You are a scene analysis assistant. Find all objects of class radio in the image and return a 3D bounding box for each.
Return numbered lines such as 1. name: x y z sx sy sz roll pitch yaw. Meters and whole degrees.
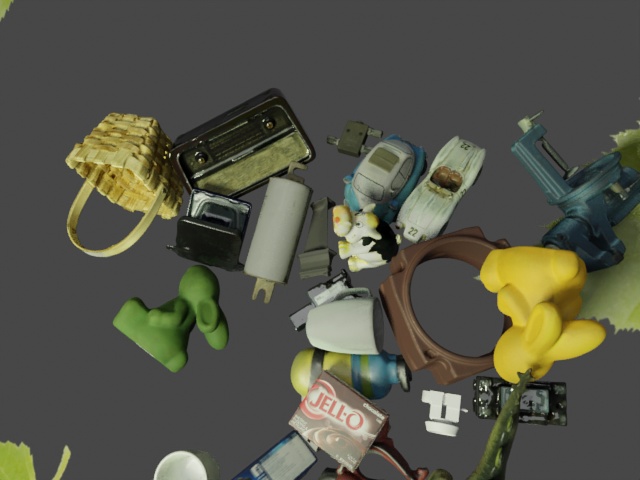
1. radio: -0.136 -0.156 0.930 0.230 0.131 0.073 -27 28 3

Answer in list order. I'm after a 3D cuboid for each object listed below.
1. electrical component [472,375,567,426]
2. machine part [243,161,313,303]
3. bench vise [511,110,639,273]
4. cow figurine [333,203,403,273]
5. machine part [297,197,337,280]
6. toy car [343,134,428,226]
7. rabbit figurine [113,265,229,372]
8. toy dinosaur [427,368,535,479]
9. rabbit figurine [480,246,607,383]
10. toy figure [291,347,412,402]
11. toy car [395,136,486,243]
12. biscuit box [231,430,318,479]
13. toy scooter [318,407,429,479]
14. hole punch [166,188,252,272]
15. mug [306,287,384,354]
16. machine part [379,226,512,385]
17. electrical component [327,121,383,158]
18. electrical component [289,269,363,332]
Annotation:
1. electrical component: 0.271 0.218 0.736 0.115 0.134 0.058 0 77 10
2. machine part: -0.070 -0.015 0.898 0.079 0.079 0.243 14 86 16
3. bench vise: 0.361 -0.075 0.797 0.224 0.129 0.240 -38 88 -8
4. cow figurine: 0.075 -0.006 0.826 0.098 0.167 0.068 -9 68 12
5. machine part: -0.002 -0.003 0.896 0.084 0.039 0.139 -15 61 50
6. toy car: 0.109 -0.106 0.882 0.109 0.103 0.161 34 86 18
7. rabbit figurine: -0.225 0.118 0.887 0.159 0.121 0.170 28 68 24
8. toy dinosaur: 0.175 0.373 0.665 0.105 0.198 0.471 17 89 13
9. rabbit figurine: 0.278 0.101 0.675 0.122 0.162 0.173 22 85 -12
10. toy figure: 0.046 0.201 0.820 0.180 0.082 0.089 -11 76 11
11. toy car: 0.197 -0.080 0.868 0.074 0.056 0.202 31 73 19
12. biscuit box: -0.097 0.358 0.758 0.203 0.062 0.059 -27 65 -39
13. toy scooter: 0.076 0.343 0.777 0.135 0.075 0.184 25 77 18
14. hole punch: -0.180 -0.017 0.912 0.142 0.115 0.092 14 48 -8
15. mug: 0.036 0.117 0.801 0.107 0.080 0.109 -6 52 15
16. machine part: 0.204 0.092 0.783 0.201 0.087 0.201 -16 73 -12
17. electrical component: 0.061 -0.181 0.955 0.094 0.021 0.063 17 79 17
18. electrical component: 0.012 0.109 0.870 0.119 0.047 0.075 -36 70 1
